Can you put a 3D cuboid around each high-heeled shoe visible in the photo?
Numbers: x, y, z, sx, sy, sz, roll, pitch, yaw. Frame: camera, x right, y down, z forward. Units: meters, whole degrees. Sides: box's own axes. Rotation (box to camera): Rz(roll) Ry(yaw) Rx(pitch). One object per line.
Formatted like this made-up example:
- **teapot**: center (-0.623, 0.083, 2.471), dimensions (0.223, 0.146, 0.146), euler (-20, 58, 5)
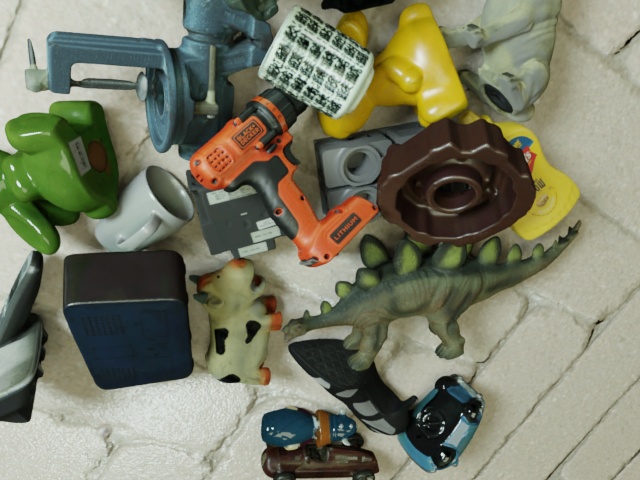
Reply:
- **high-heeled shoe**: center (0.043, 0.241, 0.872), dimensions (0.249, 0.086, 0.145), euler (28, 138, -6)

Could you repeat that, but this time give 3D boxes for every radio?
- **radio**: center (-0.228, 0.105, 0.670), dimensions (0.131, 0.073, 0.229), euler (-5, 145, -14)

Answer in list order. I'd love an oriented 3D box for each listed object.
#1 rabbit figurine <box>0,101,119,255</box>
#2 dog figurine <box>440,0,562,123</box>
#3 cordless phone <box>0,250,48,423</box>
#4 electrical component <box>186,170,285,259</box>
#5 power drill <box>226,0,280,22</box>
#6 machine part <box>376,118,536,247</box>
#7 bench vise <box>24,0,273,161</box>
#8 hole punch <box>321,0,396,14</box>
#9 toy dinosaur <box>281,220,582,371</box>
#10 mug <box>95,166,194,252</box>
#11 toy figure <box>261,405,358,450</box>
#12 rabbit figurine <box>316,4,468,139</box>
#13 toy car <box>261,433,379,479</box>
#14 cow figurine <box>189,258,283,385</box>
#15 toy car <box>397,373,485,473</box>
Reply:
- **rabbit figurine**: center (-0.322, -0.072, 0.609), dimensions (0.170, 0.121, 0.158), euler (-6, 125, 9)
- **dog figurine**: center (0.259, -0.259, 0.639), dimensions (0.190, 0.121, 0.172), euler (-42, 125, 2)
- **cordless phone**: center (-0.368, 0.116, 0.649), dimensions (0.088, 0.147, 0.184), euler (18, 112, -30)
- **electrical component**: center (-0.098, -0.038, 0.682), dimensions (0.115, 0.058, 0.134), euler (-13, 133, -6)
- **power drill**: center (-0.076, -0.289, 0.474), dimensions (0.232, 0.207, 0.085), euler (-41, 152, -11)
- **machine part**: center (0.157, -0.063, 0.632), dimensions (0.179, 0.056, 0.179), euler (4, 142, 3)
- **bench vise**: center (-0.173, -0.184, 0.559), dimensions (0.240, 0.129, 0.223), euler (-6, 133, -28)
- **hole punch**: center (0.055, -0.322, 0.585), dimensions (0.142, 0.092, 0.115), euler (-18, 141, -7)
- **toy dinosaur**: center (0.170, 0.069, 0.785), dimensions (0.471, 0.105, 0.198), euler (-11, 114, -14)
- **mug**: center (-0.218, -0.020, 0.649), dimensions (0.107, 0.110, 0.080), euler (-34, 126, 18)
- **toy figure**: center (-0.017, 0.304, 0.876), dimensions (0.154, 0.058, 0.064), euler (5, 91, -12)
- **rabbit figurine**: center (0.068, -0.186, 0.632), dimensions (0.173, 0.122, 0.162), euler (-24, 117, 20)
- **toy car**: center (0.003, 0.363, 0.892), dimensions (0.202, 0.089, 0.053), euler (6, 118, -15)
- **cow figurine**: center (-0.120, 0.112, 0.748), dimensions (0.127, 0.086, 0.194), euler (2, 116, -21)
- **toy car**: center (0.218, 0.314, 0.923), dimensions (0.161, 0.109, 0.102), euler (-53, 139, 1)
